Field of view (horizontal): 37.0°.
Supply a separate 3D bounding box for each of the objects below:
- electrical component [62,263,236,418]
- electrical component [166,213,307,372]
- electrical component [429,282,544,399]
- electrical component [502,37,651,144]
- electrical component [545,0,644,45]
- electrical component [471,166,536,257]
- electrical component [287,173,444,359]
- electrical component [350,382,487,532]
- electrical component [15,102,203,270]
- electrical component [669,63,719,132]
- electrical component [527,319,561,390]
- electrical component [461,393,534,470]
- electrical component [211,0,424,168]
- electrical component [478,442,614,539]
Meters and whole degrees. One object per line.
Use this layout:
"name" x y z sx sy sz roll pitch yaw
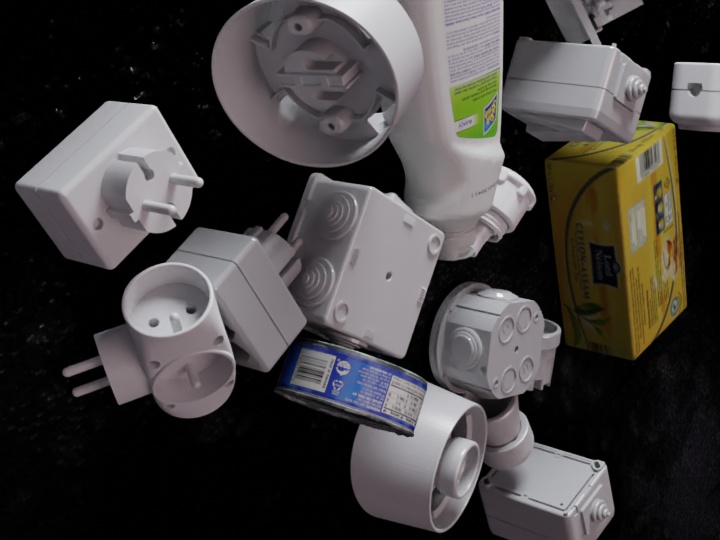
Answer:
"electrical component" -0.105 0.042 0.528 0.079 0.044 0.077 -20 145 -12
"electrical component" -0.057 0.003 0.579 0.076 0.047 0.065 -52 133 -28
"electrical component" 0.089 0.051 0.757 0.080 0.051 0.080 -15 110 -47
"electrical component" 0.156 -0.122 0.757 0.062 0.096 0.061 17 88 -50
"electrical component" 0.146 -0.221 0.737 0.121 0.063 0.078 48 22 -44
"electrical component" 0.088 -0.039 0.740 0.062 0.048 0.048 -57 136 -14
"electrical component" 0.000 0.000 0.644 0.100 0.048 0.099 28 78 -49
"electrical component" 0.044 0.127 0.732 0.099 0.064 0.099 -38 135 -50
"electrical component" -0.103 -0.038 0.493 0.065 0.077 0.047 -51 133 -29
"electrical component" 0.323 -0.156 0.975 0.095 0.054 0.059 -9 105 -48
"electrical component" 0.130 0.064 0.818 0.040 0.040 0.046 -17 117 -46
"electrical component" 0.101 0.114 0.791 0.045 0.045 0.055 -49 132 -30
"electrical component" -0.019 -0.105 0.562 0.064 0.099 0.099 -50 133 -37
"electrical component" 0.149 0.179 0.822 0.062 0.096 0.061 -40 127 -36
